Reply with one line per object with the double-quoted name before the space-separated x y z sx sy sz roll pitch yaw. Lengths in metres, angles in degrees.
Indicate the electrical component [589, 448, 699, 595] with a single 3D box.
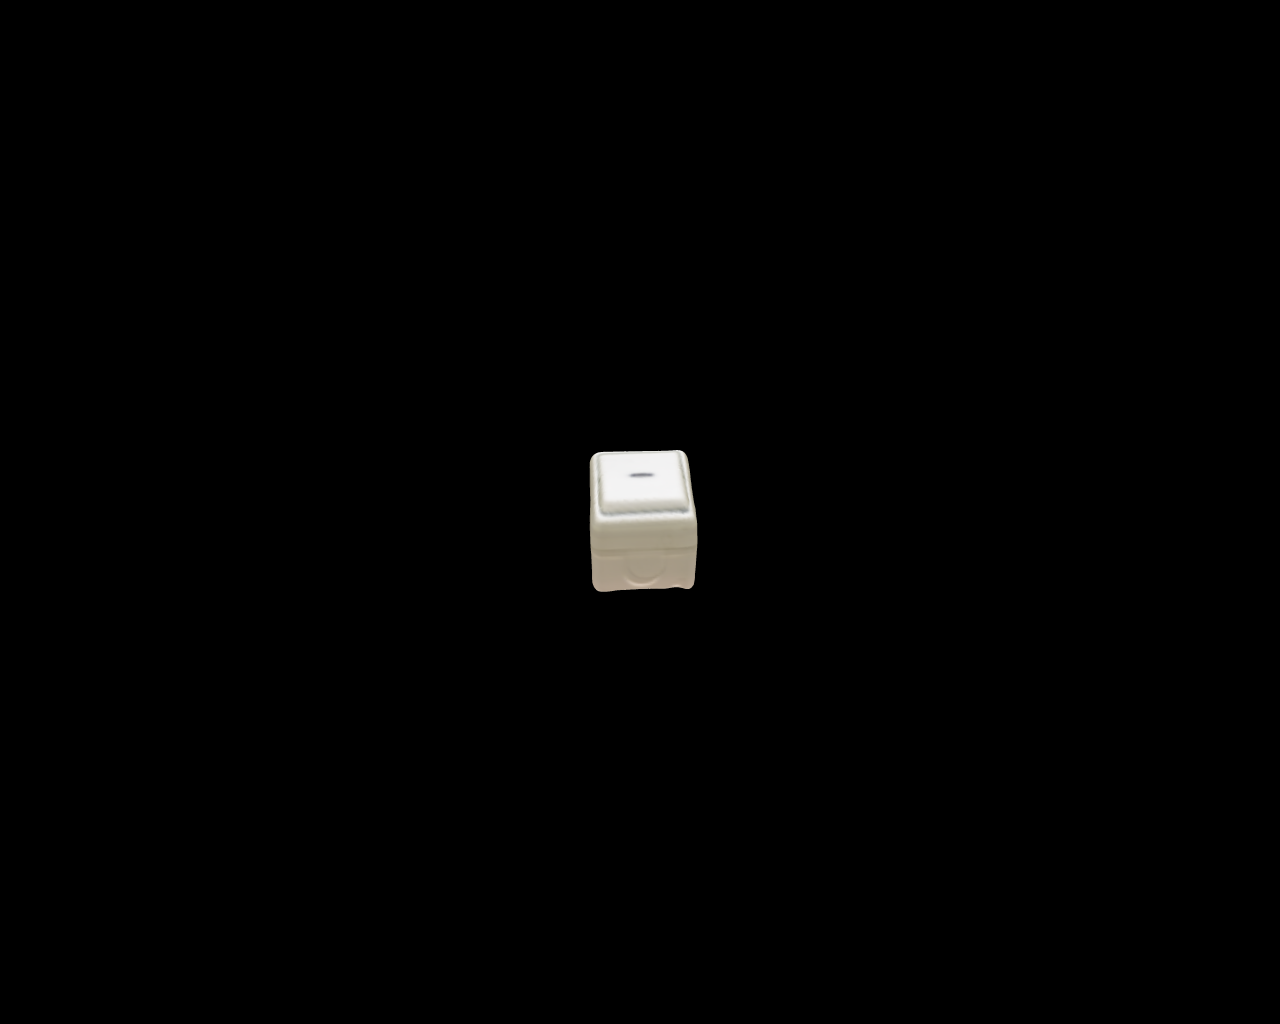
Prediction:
"electrical component" 0.001 -0.003 0.650 0.062 0.061 0.096 -1 35 -2
